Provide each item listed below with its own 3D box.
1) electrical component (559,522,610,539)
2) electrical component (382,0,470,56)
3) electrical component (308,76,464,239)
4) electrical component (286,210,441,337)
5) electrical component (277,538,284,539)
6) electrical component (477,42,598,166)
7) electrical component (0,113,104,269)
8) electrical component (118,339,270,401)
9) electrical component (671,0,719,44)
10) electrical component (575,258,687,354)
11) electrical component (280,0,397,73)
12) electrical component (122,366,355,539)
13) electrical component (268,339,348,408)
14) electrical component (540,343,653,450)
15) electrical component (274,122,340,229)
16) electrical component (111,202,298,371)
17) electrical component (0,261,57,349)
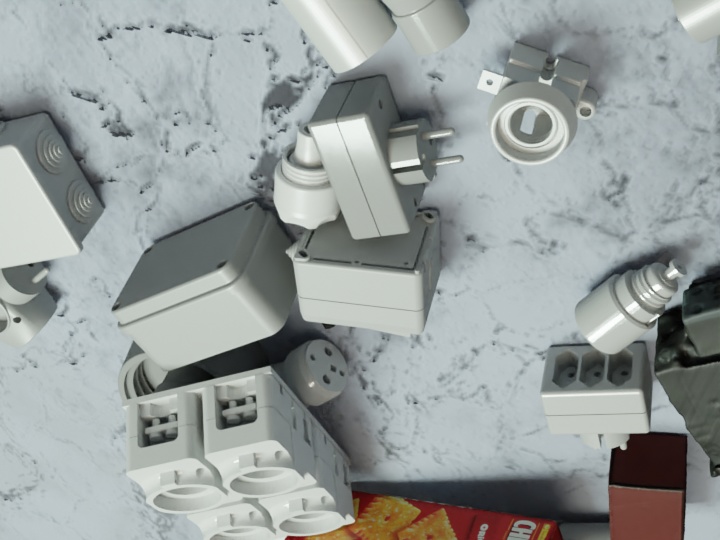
[{"bbox_3d":[0.165,0.215,0.821,0.081,0.043,0.043,-6,126,22],"label":"electrical component"},{"bbox_3d":[0.030,-0.147,0.570,0.044,0.044,0.065,-18,126,29],"label":"electrical component"},{"bbox_3d":[0.023,-0.068,0.632,0.076,0.047,0.083,-7,126,23],"label":"electrical component"},{"bbox_3d":[0.000,0.000,0.684,0.096,0.061,0.061,6,132,13],"label":"electrical component"},{"bbox_3d":[-0.065,0.215,0.902,0.061,0.035,0.035,-11,124,28],"label":"electrical component"},{"bbox_3d":[0.095,-0.089,0.585,0.066,0.055,0.048,19,131,2],"label":"electrical component"},{"bbox_3d":[-0.234,-0.053,0.727,0.100,0.048,0.099,-8,125,24],"label":"electrical component"},{"bbox_3d":[-0.127,0.085,0.798,0.108,0.060,0.108,9,130,11],"label":"electrical component"},{"bbox_3d":[0.186,-0.139,0.525,0.065,0.044,0.044,-26,117,38],"label":"electrical component"},{"bbox_3d":[0.168,0.019,0.661,0.040,0.040,0.078,35,130,-12],"label":"electrical component"},{"bbox_3d":[-0.020,-0.151,0.580,0.043,0.043,0.081,-24,118,32],"label":"electrical component"},{"bbox_3d":[-0.080,0.144,0.769,0.105,0.060,0.186,-14,148,10],"label":"electrical component"},{"bbox_3d":[-0.042,0.079,0.776,0.045,0.045,0.055,43,128,-18],"label":"electrical component"},{"bbox_3d":[0.162,0.093,0.719,0.066,0.047,0.076,-5,127,21],"label":"electrical component"},{"bbox_3d":[-0.031,-0.060,0.658,0.043,0.043,0.062,13,130,8],"label":"electrical component"},{"bbox_3d":[-0.101,0.011,0.717,0.113,0.078,0.057,-20,123,30],"label":"electrical component"},{"bbox_3d":[-0.257,0.011,0.789,0.079,0.044,0.077,-32,113,35],"label":"electrical component"}]
